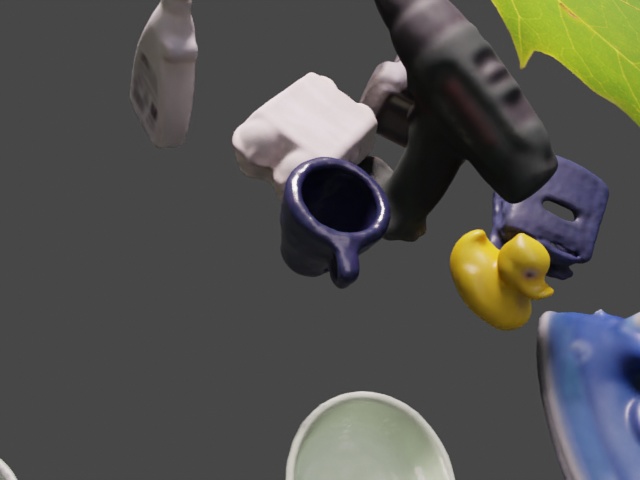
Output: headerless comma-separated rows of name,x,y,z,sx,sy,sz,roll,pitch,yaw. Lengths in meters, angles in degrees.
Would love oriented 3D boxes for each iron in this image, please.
iron,0.278,0.149,0.475,0.119,0.141,0.258,0,57,-24

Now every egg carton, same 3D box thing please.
egg carton,-0.011,-0.100,0.571,0.107,0.069,0.150,37,51,5

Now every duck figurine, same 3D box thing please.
duck figurine,0.181,0.026,0.555,0.078,0.086,0.104,-18,65,-32

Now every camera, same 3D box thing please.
camera,0.132,-0.180,0.670,0.143,0.100,0.137,25,51,-5

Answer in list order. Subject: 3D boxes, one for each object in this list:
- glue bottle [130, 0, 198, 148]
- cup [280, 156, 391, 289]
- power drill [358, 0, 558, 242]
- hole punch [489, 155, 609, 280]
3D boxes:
glue bottle,-0.130,-0.163,0.496,0.037,0.173,0.078,-17,65,-32
cup,0.004,0.002,0.490,0.092,0.095,0.117,4,55,-21
power drill,0.093,-0.103,0.528,0.076,0.208,0.229,-33,74,-37
hole punch,0.249,-0.025,0.618,0.109,0.091,0.101,23,51,-7
